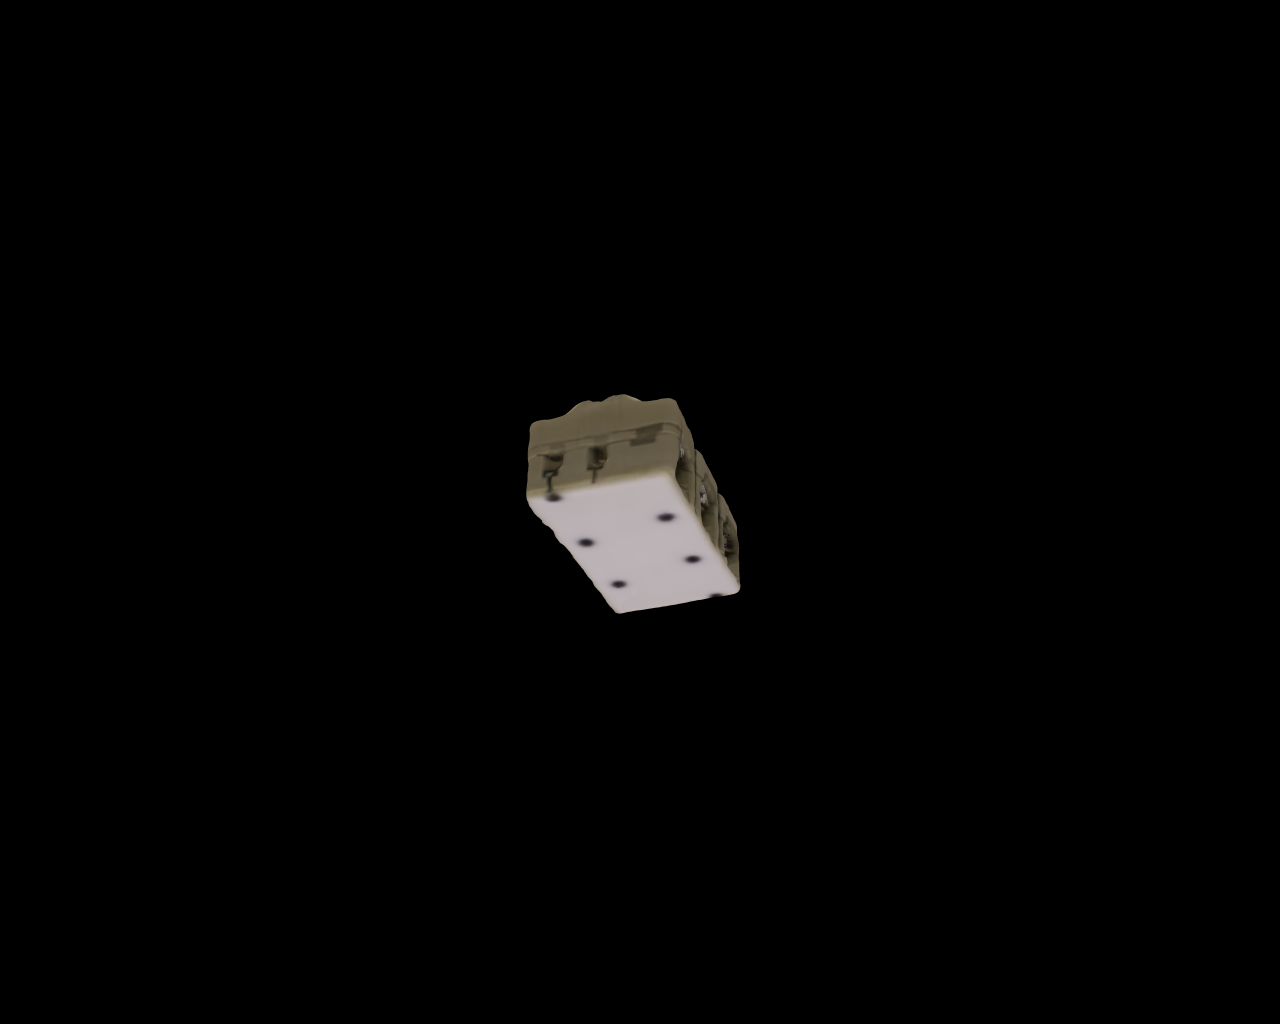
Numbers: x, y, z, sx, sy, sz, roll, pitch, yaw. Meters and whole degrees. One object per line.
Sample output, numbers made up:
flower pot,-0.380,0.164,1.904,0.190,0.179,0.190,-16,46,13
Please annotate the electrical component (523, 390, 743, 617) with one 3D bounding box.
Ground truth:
electrical component,0.001,-0.003,0.650,0.089,0.062,0.150,-10,-34,15
